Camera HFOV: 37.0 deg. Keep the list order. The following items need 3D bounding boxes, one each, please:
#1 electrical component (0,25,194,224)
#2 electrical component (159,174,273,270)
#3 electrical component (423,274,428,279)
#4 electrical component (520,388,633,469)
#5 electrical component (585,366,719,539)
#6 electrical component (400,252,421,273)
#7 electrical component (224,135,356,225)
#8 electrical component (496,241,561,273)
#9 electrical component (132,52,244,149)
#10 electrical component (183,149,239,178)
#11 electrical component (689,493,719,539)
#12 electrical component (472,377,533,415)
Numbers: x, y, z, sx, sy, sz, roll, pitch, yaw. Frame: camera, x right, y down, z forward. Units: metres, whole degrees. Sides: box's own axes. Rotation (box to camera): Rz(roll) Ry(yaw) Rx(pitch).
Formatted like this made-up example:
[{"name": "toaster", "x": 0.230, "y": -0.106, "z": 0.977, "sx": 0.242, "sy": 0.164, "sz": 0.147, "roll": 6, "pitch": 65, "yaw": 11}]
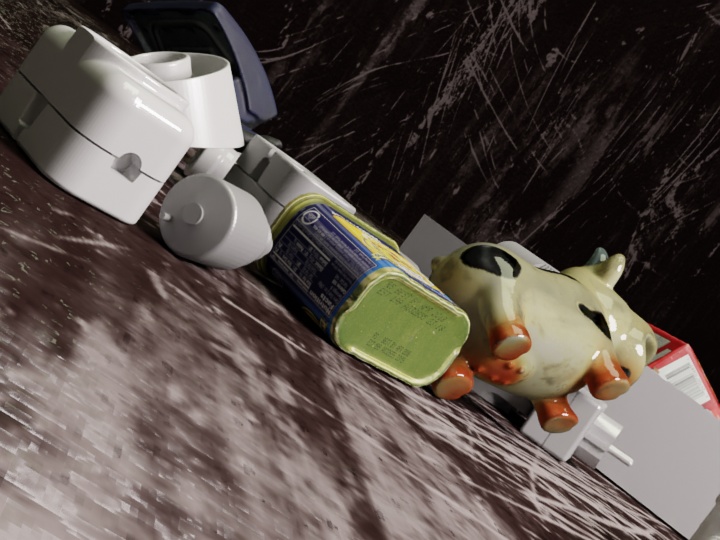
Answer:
[{"name": "electrical component", "x": -0.121, "y": -0.072, "z": 0.495, "sx": 0.054, "sy": 0.059, "sz": 0.095, "roll": 32, "pitch": 6, "yaw": -44}, {"name": "electrical component", "x": -0.064, "y": -0.020, "z": 0.517, "sx": 0.040, "sy": 0.040, "sz": 0.078, "roll": 38, "pitch": 5, "yaw": 22}, {"name": "electrical component", "x": 0.009, "y": 0.000, "z": 0.852, "sx": 0.077, "sy": 0.043, "sz": 0.079, "roll": 39, "pitch": 5, "yaw": 29}, {"name": "electrical component", "x": 0.163, "y": 0.117, "z": 0.773, "sx": 0.076, "sy": 0.047, "sz": 0.083, "roll": 35, "pitch": 4, "yaw": 17}, {"name": "electrical component", "x": 0.238, "y": 0.138, "z": 0.862, "sx": 0.150, "sy": 0.089, "sz": 0.062, "roll": 38, "pitch": 5, "yaw": 19}, {"name": "electrical component", "x": 0.000, "y": 0.000, "z": 0.732, "sx": 0.080, "sy": 0.051, "sz": 0.080, "roll": 36, "pitch": 4, "yaw": -3}, {"name": "electrical component", "x": -0.053, "y": -0.040, "z": 0.695, "sx": 0.054, "sy": 0.059, "sz": 0.095, "roll": 33, "pitch": 5, "yaw": -33}, {"name": "electrical component", "x": 0.129, "y": 0.012, "z": 0.819, "sx": 0.043, "sy": 0.043, "sz": 0.081, "roll": 34, "pitch": 5, "yaw": -31}, {"name": "electrical component", "x": -0.126, "y": -0.106, "z": 0.697, "sx": 0.099, "sy": 0.064, "sz": 0.099, "roll": -1, "pitch": 23, "yaw": 1}, {"name": "electrical component", "x": -0.102, "y": -0.073, "z": 0.800, "sx": 0.046, "sy": 0.040, "sz": 0.040, "roll": 40, "pitch": 3, "yaw": -16}, {"name": "electrical component", "x": 0.206, "y": 0.161, "z": 0.551, "sx": 0.096, "sy": 0.061, "sz": 0.061, "roll": 33, "pitch": 5, "yaw": -39}, {"name": "electrical component", "x": 0.117, "y": 0.068, "z": 0.849, "sx": 0.089, "sy": 0.061, "sz": 0.150, "roll": 38, "pitch": 5, "yaw": 16}]
